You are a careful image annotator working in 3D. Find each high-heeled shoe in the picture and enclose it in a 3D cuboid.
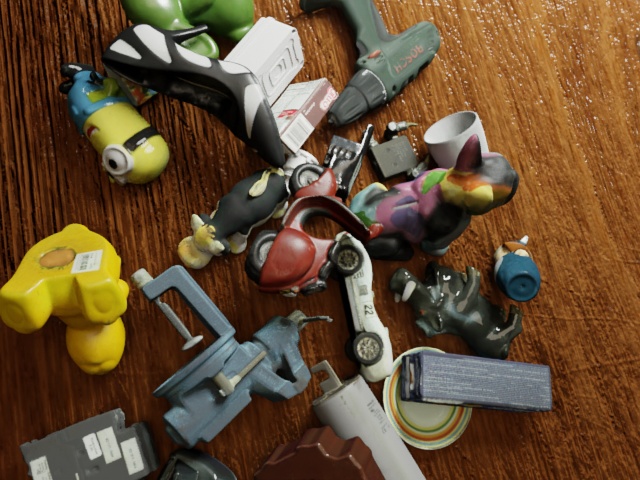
[{"bbox_3d":[-0.158,-0.173,0.675,0.145,0.086,0.249,-30,81,-20],"label":"high-heeled shoe"}]

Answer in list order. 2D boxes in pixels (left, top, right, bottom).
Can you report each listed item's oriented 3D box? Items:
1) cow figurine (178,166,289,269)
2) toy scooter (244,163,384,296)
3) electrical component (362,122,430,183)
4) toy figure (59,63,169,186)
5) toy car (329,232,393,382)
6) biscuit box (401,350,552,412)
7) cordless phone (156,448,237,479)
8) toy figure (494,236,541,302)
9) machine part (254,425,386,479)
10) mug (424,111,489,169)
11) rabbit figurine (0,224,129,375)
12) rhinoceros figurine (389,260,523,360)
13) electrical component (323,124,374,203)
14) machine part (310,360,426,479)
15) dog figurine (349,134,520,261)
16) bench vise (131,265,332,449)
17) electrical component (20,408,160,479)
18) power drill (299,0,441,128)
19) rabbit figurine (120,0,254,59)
[{"bbox_3d":[-0.112,-0.028,0.704,0.068,0.098,0.167,46,69,3],"label":"cow figurine"},{"bbox_3d":[-0.001,-0.002,0.667,0.135,0.075,0.184,25,72,8],"label":"toy scooter"},{"bbox_3d":[0.115,-0.128,0.796,0.078,0.045,0.102,-16,79,-14],"label":"electrical component"},{"bbox_3d":[-0.275,-0.156,0.717,0.089,0.082,0.180,-32,81,-13],"label":"toy figure"},{"bbox_3d":[0.052,0.087,0.718,0.056,0.073,0.201,-10,79,-9],"label":"toy car"},{"bbox_3d":[0.208,0.190,0.709,0.203,0.059,0.063,11,69,-17],"label":"biscuit box"},{"bbox_3d":[-0.122,0.347,0.633,0.184,0.089,0.146,31,73,-13],"label":"cordless phone"},{"bbox_3d":[0.270,0.034,0.743,0.058,0.154,0.064,35,112,0],"label":"toy figure"},{"bbox_3d":[0.002,0.312,0.628,0.180,0.056,0.179,1,92,17],"label":"machine part"},{"bbox_3d":[0.208,-0.126,0.793,0.081,0.110,0.107,-24,116,14],"label":"mug"},{"bbox_3d":[-0.283,0.079,0.633,0.122,0.173,0.163,-16,35,-14],"label":"rabbit figurine"},{"bbox_3d":[0.185,0.093,0.746,0.190,0.073,0.112,34,84,-2],"label":"rhinoceros figurine"},{"bbox_3d":[0.035,-0.113,0.760,0.048,0.074,0.119,19,78,7],"label":"electrical component"},{"bbox_3d":[0.064,0.259,0.677,0.079,0.079,0.243,-29,83,-15],"label":"machine part"},{"bbox_3d":[0.142,-0.051,0.693,0.192,0.219,0.108,-5,74,-12],"label":"dog figurine"},{"bbox_3d":[-0.129,0.118,0.659,0.223,0.129,0.240,-40,90,-19],"label":"bench vise"},{"bbox_3d":[-0.262,0.266,0.629,0.134,0.058,0.115,-17,82,-13],"label":"electrical component"},{"bbox_3d":[0.056,-0.301,0.810,0.232,0.086,0.207,-34,80,-17],"label":"power drill"},{"bbox_3d":[-0.189,-0.318,0.756,0.170,0.121,0.159,-19,101,-25],"label":"rabbit figurine"}]
